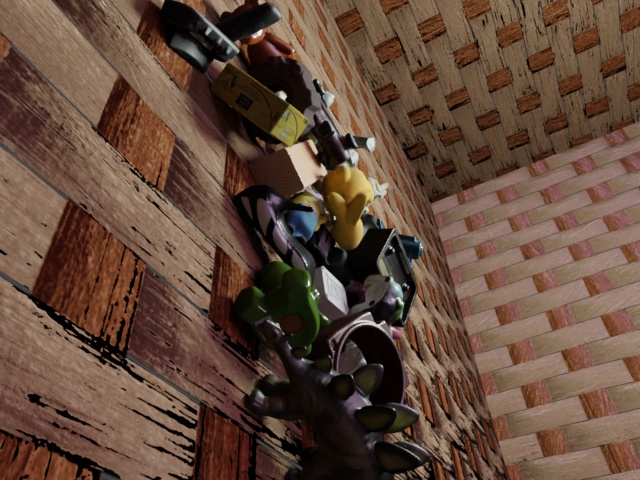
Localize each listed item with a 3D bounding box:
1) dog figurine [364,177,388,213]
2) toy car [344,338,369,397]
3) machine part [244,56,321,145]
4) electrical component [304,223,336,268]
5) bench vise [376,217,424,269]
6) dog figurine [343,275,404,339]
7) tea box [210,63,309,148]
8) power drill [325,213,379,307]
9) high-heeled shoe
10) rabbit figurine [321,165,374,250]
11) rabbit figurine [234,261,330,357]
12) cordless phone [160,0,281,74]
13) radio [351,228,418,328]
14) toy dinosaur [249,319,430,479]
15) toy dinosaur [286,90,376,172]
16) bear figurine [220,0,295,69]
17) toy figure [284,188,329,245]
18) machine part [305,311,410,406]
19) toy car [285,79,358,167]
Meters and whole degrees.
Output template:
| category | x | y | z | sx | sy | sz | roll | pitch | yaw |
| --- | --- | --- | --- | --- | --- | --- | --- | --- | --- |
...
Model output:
| category | x | y | z | sx | sy | sz | roll | pitch | yaw |
| --- | --- | --- | --- | --- | --- | --- | --- | --- | --- |
| dog figurine | 0.083 | -0.170 | 1.511 | 0.190 | 0.121 | 0.172 | 45 | -4 | 8 |
| toy car | 0.100 | 0.300 | 1.145 | 0.201 | 0.056 | 0.073 | 67 | 12 | 6 |
| machine part | -0.087 | -0.287 | 1.111 | 0.056 | 0.179 | 0.179 | -13 | 82 | -68 |
| electrical component | -0.002 | -0.004 | 1.176 | 0.074 | 0.048 | 0.119 | 58 | 36 | -32 |
| bench vise | 0.153 | 0.061 | 1.436 | 0.129 | 0.224 | 0.240 | 27 | 74 | -87 |
| dog figurine | 0.136 | 0.182 | 1.191 | 0.219 | 0.192 | 0.108 | 49 | 48 | -31 |
| tea box | -0.115 | -0.257 | 1.027 | 0.170 | 0.068 | 0.098 | 38 | 7 | 24 |
| power drill | 0.093 | 0.053 | 1.298 | 0.231 | 0.086 | 0.207 | 49 | 58 | -45 |
| high-heeled shoe | -0.083 | 0.024 | 0.972 | 0.086 | 0.145 | 0.248 | -59 | 154 | -70 |
| rabbit figurine | 0.065 | -0.066 | 1.175 | 0.162 | 0.122 | 0.173 | 102 | -11 | -76 |
| rabbit figurine | -0.047 | 0.098 | 0.867 | 0.159 | 0.121 | 0.170 | 54 | 8 | -25 |
| cordless phone | -0.171 | -0.388 | 0.954 | 0.146 | 0.184 | 0.089 | 27 | 49 | -64 |
| radio | 0.157 | 0.086 | 1.260 | 0.131 | 0.073 | 0.229 | -59 | 139 | -35 |
| toy dinosaur | 0.047 | 0.300 | 0.768 | 0.470 | 0.199 | 0.105 | 62 | 22 | -14 |
| toy dinosaur | -0.004 | -0.263 | 1.344 | 0.404 | 0.192 | 0.131 | 47 | 59 | -35 |
| bear figurine | -0.136 | -0.438 | 1.221 | 0.195 | 0.120 | 0.132 | 48 | 30 | -42 |
| toy figure | -0.045 | -0.045 | 1.093 | 0.180 | 0.089 | 0.082 | -64 | 143 | -55 |
| machine part | 0.062 | 0.242 | 0.944 | 0.201 | 0.087 | 0.201 | -24 | 92 | -49 |
| toy car | 0.002 | -0.252 | 1.162 | 0.202 | 0.089 | 0.053 | 58 | 16 | -18 |
